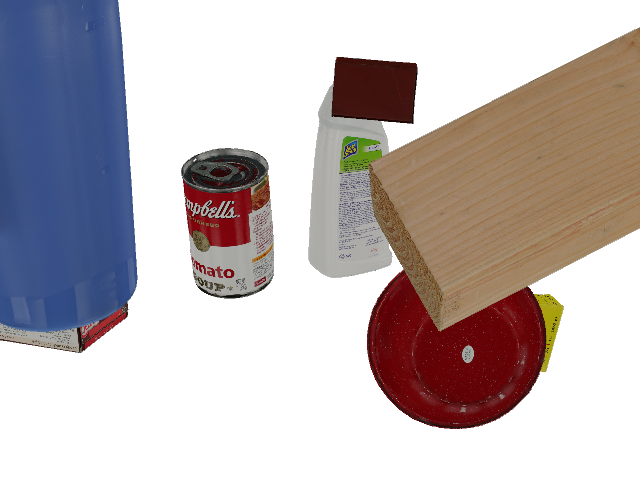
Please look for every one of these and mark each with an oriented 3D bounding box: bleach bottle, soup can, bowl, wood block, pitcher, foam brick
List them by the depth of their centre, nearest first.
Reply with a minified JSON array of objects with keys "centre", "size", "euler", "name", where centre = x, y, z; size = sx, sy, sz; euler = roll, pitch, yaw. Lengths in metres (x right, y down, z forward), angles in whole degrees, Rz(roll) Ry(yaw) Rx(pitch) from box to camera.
[{"centre":[0.141,-0.040,0.638],"size":[0.206,0.091,0.090],"euler":[-27,-20,-4],"name":"wood block"},{"centre":[-0.193,-0.062,0.692],"size":[0.149,0.243,0.145],"euler":[-5,27,-6],"name":"pitcher"},{"centre":[-0.073,-0.014,0.852],"size":[0.068,0.102,0.068],"euler":[-1,32,1],"name":"soup can"},{"centre":[0.123,0.093,0.931],"size":[0.162,0.162,0.055],"euler":[0,6,-1],"name":"bowl"},{"centre":[0.050,-0.140,0.991],"size":[0.078,0.051,0.053],"euler":[6,16,3],"name":"foam brick"},{"centre":[0.041,-0.085,1.224],"size":[0.102,0.251,0.068],"euler":[-13,31,-30],"name":"bleach bottle"}]

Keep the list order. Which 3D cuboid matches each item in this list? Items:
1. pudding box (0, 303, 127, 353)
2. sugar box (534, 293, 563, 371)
[{"centre":[-0.258,0.069,1.036],"size":[0.114,0.039,0.090],"euler":[4,19,19],"name":"pudding box"},{"centre":[0.201,0.107,1.305],"size":[0.176,0.093,0.048],"euler":[5,18,-18],"name":"sugar box"}]
